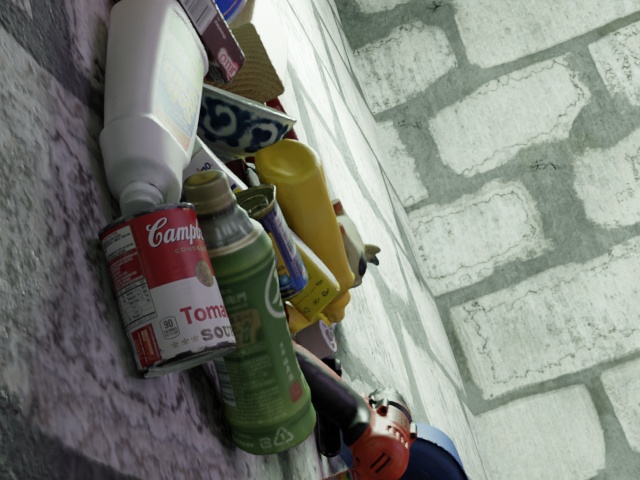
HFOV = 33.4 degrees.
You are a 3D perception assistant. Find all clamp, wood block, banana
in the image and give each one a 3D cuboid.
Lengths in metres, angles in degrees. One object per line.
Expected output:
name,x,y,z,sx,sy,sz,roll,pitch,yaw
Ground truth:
clamp,0.005,0.137,1.142,0.171,0.039,0.120,-98,-172,-64
wood block,-0.095,-0.226,1.253,0.206,0.090,0.091,-90,156,-64
banana,-0.016,0.069,1.106,0.197,0.037,0.069,3,75,-63

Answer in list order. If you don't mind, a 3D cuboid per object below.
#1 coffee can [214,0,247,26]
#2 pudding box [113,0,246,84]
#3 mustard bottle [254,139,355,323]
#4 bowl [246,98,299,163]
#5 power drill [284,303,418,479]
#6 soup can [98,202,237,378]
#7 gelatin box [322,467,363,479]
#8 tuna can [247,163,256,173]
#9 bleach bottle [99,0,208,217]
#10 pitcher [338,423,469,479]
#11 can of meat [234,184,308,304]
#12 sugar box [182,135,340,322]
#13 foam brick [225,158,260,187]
coffee can,-0.144,-0.275,1.036,0.140,0.103,0.103,59,14,-46
pudding box,-0.131,-0.198,0.987,0.039,0.090,0.113,-58,142,-26
mustard bottle,-0.007,0.001,1.041,0.096,0.058,0.191,43,-24,56
bowl,-0.061,-0.108,1.292,0.162,0.055,0.162,-21,90,-81
power drill,0.007,0.123,0.947,0.187,0.057,0.184,41,7,-1
soup can,-0.102,0.034,0.715,0.068,0.068,0.102,28,43,-76
gelatin box,0.021,0.238,0.951,0.089,0.073,0.030,57,15,-51
tuna can,-0.048,-0.056,1.158,0.086,0.086,0.034,-34,142,-80
bleach bottle,-0.133,-0.096,0.848,0.251,0.068,0.102,-97,165,-48
pitcher,0.098,0.267,1.212,0.242,0.145,0.149,22,60,-82
can of meat,-0.068,0.014,0.853,0.057,0.102,0.084,-92,161,-65
sugar box,-0.061,-0.013,0.926,0.176,0.048,0.093,44,2,-17
foam brick,-0.081,-0.028,1.019,0.053,0.051,0.078,49,23,-67
